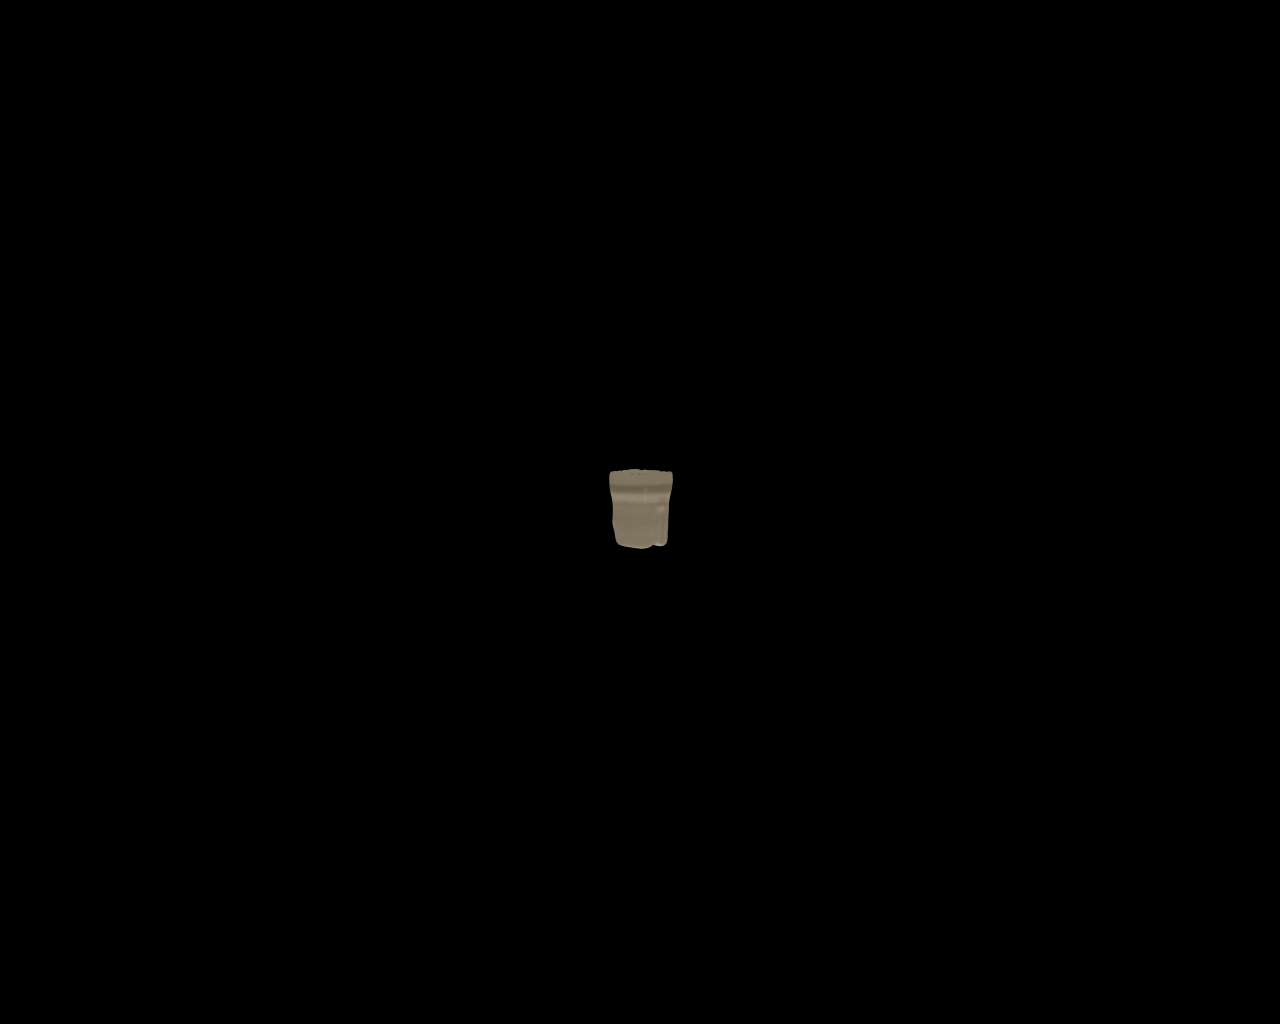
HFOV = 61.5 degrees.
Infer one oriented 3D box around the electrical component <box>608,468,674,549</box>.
[{"bbox_3d":[0.001,-0.003,0.650,0.040,0.046,0.040,0,5,0],"label":"electrical component"}]
